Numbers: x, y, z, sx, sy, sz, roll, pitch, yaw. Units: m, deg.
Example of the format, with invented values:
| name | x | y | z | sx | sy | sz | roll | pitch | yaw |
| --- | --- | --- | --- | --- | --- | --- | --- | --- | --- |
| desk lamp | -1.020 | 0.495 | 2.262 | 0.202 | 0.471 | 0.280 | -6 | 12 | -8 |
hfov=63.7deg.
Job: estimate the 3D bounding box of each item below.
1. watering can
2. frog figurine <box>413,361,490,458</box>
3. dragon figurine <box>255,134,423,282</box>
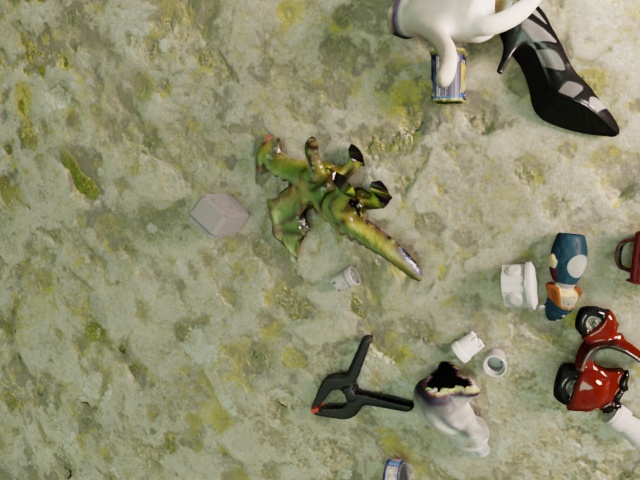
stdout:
| name | x | y | z | sx | sy | sz | roll | pitch | yaw |
| --- | --- | --- | --- | --- | --- | --- | --- | --- | --- |
| watering can | 0.199 | -0.345 | 0.795 | 0.226 | 0.353 | 0.102 | 21 | 145 | 38 |
| frog figurine | 0.237 | 0.323 | 0.929 | 0.137 | 0.124 | 0.158 | 7 | 111 | 54 |
| dragon figurine | 0.003 | -0.051 | 1.006 | 0.239 | 0.123 | 0.413 | -38 | 80 | 39 |
